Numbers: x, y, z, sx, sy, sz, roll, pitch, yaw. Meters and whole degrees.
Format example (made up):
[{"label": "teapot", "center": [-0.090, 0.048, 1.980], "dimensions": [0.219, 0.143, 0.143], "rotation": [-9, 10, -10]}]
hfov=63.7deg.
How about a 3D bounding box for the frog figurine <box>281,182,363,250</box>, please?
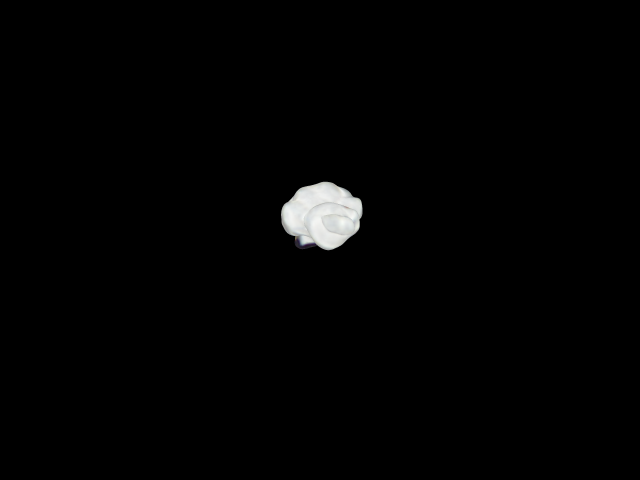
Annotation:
[{"label": "frog figurine", "center": [0.003, -0.043, 0.850], "dimensions": [0.137, 0.123, 0.158], "rotation": [0, -6, 0]}]
